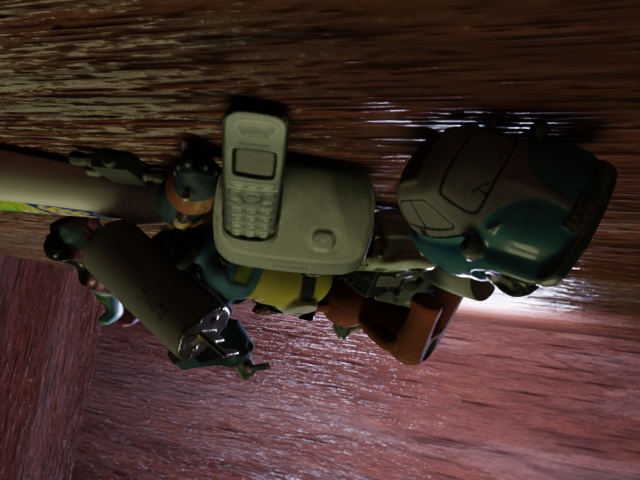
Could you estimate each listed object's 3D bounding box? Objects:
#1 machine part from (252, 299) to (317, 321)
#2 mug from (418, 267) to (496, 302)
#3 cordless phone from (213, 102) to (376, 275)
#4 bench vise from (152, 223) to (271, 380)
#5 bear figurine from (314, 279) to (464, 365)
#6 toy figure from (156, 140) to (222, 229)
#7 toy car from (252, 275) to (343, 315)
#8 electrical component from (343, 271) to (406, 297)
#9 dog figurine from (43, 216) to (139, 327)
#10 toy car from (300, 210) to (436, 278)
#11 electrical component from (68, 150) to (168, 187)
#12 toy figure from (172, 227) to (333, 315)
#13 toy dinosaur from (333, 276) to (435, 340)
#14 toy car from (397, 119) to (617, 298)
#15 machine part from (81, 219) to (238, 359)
[{"bbox_3d":[-0.057,0.128,1.027,0.084,0.039,0.138,-4,163,35],"label":"machine part"},{"bbox_3d":[0.173,0.034,0.730,0.109,0.080,0.107,5,-177,-42],"label":"mug"},{"bbox_3d":[-0.017,-0.048,0.458,0.147,0.089,0.184,6,150,-5],"label":"cordless phone"},{"bbox_3d":[-0.110,0.060,0.727,0.240,0.223,0.129,-34,172,-41],"label":"bench vise"},{"bbox_3d":[0.091,0.094,0.798,0.196,0.131,0.120,33,-157,31],"label":"bear figurine"},{"bbox_3d":[-0.130,-0.052,0.535,0.058,0.064,0.154,-27,-178,-27],"label":"toy figure"},{"bbox_3d":[-0.017,0.067,0.864,0.202,0.053,0.089,-33,-176,-17],"label":"toy car"},{"bbox_3d":[0.066,0.030,0.679,0.048,0.074,0.119,34,-165,38],"label":"electrical component"},{"bbox_3d":[-0.325,0.021,0.862,0.109,0.219,0.191,2,-154,47],"label":"dog figurine"},{"bbox_3d":[0.046,0.001,0.597,0.202,0.073,0.056,2,155,-26],"label":"toy car"},{"bbox_3d":[-0.213,-0.077,0.576,0.094,0.021,0.063,8,170,4],"label":"electrical component"},{"bbox_3d":[-0.068,0.029,0.601,0.180,0.089,0.082,23,-162,-26],"label":"toy figure"},{"bbox_3d":[0.150,0.081,0.940,0.405,0.131,0.192,-11,-174,35],"label":"toy dinosaur"},{"bbox_3d":[0.110,-0.033,0.380,0.103,0.109,0.162,37,172,-20],"label":"toy car"},{"bbox_3d":[-0.187,0.053,0.606,0.243,0.079,0.079,38,-179,20],"label":"machine part"}]
